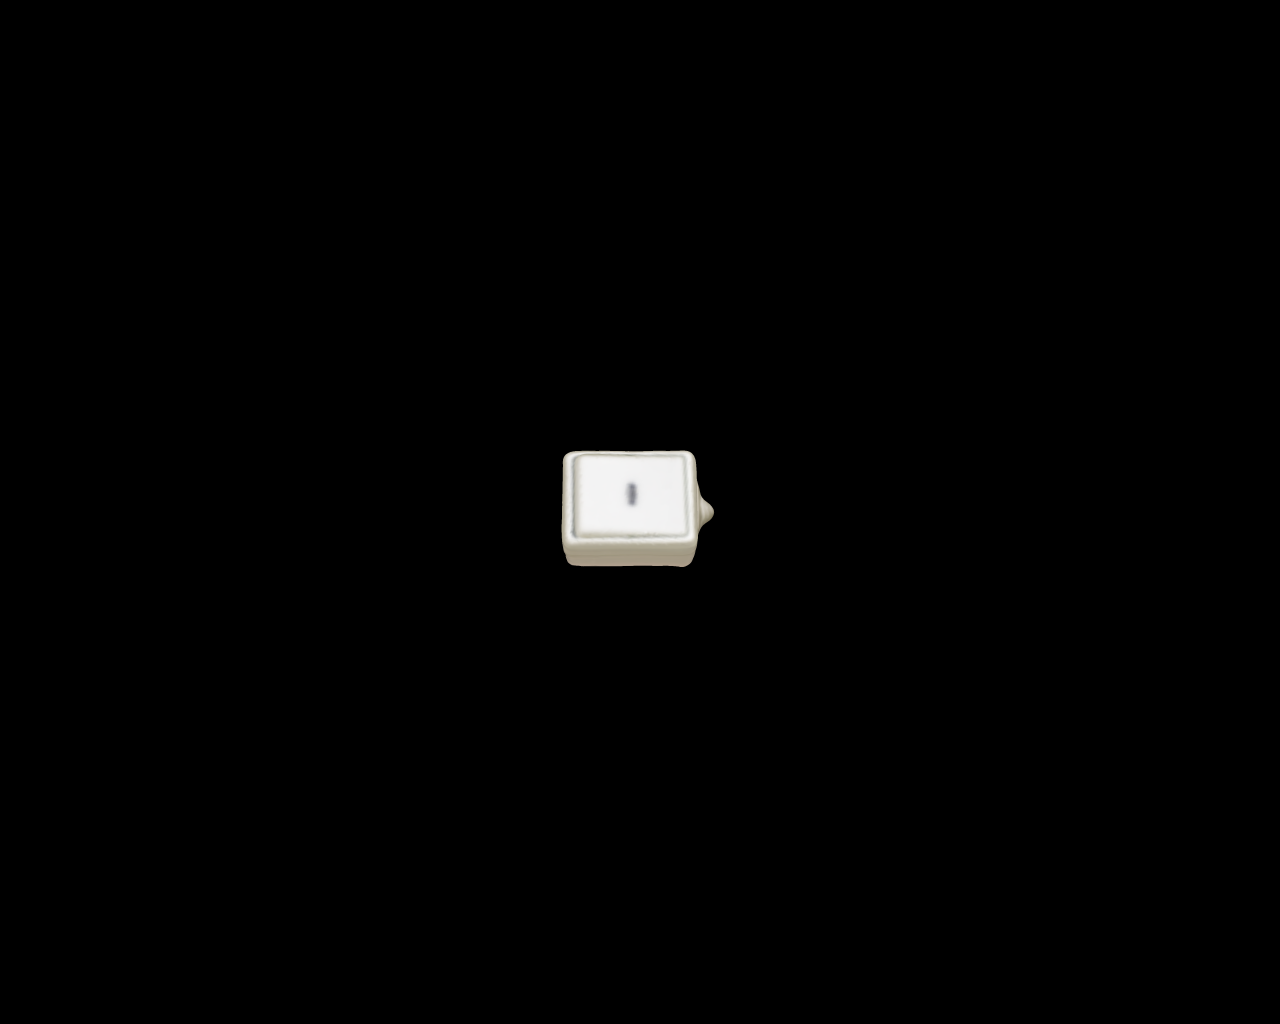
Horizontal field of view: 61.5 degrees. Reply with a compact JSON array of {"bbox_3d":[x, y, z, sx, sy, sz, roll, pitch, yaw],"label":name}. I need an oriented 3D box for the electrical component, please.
[{"bbox_3d":[0.001,-0.003,0.650,0.096,0.062,0.061,0,-17,0],"label":"electrical component"}]
